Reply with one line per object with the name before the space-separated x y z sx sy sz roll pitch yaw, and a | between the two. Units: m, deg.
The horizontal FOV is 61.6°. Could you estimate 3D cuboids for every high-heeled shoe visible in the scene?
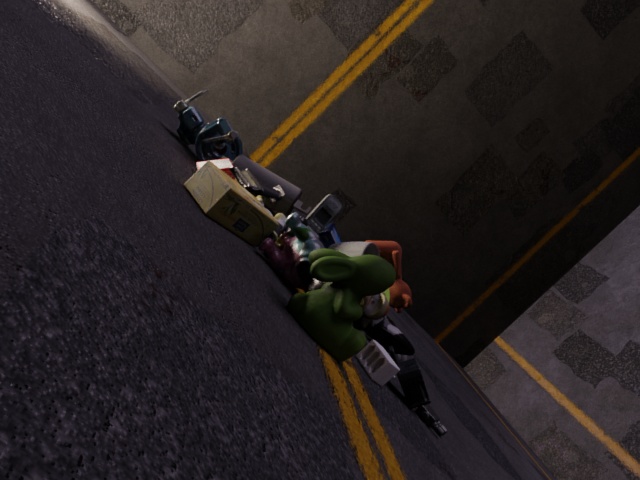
high-heeled shoe | 0.125 0.150 1.217 0.249 0.145 0.086 33 -39 8

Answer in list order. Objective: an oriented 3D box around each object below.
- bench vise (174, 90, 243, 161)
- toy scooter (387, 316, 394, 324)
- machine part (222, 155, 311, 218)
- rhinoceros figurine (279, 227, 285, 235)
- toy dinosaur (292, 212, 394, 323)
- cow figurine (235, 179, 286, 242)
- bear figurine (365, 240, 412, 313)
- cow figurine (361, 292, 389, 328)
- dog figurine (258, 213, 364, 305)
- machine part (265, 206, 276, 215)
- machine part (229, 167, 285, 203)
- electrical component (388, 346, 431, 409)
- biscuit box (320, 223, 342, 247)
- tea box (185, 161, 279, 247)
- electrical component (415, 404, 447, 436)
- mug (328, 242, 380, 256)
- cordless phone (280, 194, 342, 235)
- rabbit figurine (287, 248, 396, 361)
bench vise | -0.264 -0.259 1.318 0.241 0.129 0.223 1 -63 62
toy scooter | 0.126 0.198 1.303 0.135 0.075 0.184 46 1 5
machine part | -0.131 -0.125 1.252 0.243 0.079 0.079 32 4 1
rhinoceros figurine | -0.072 -0.002 1.347 0.112 0.073 0.190 39 3 15
toy dinosaur | 0.042 0.066 1.538 0.472 0.105 0.198 46 5 20
cow figurine | -0.151 -0.063 1.159 0.167 0.068 0.098 43 15 -8
bear figurine | 0.183 0.105 1.507 0.120 0.132 0.196 127 -39 -72
cow figurine | 0.058 0.114 1.121 0.195 0.085 0.127 21 -15 35
dog figurine | -0.012 0.064 1.048 0.219 0.108 0.191 51 2 9
machine part | -0.168 -0.100 1.397 0.179 0.056 0.179 46 3 -3
machine part | -0.130 -0.113 1.141 0.084 0.039 0.138 45 15 30
electrical component | 0.175 0.262 1.061 0.075 0.048 0.119 -4 76 -87
biscuit box | 0.037 0.060 1.310 0.059 0.063 0.202 -68 136 -66
tea box | -0.162 -0.064 1.010 0.098 0.068 0.169 48 6 35
electrical component | 0.214 0.348 1.068 0.094 0.021 0.063 48 5 27
mug | 0.071 0.045 1.182 0.107 0.081 0.109 8 -19 32
cordless phone | -0.002 -0.003 1.217 0.146 0.184 0.089 44 0 -24
rabbit figurine | 0.039 0.082 0.889 0.159 0.170 0.121 45 3 -14
